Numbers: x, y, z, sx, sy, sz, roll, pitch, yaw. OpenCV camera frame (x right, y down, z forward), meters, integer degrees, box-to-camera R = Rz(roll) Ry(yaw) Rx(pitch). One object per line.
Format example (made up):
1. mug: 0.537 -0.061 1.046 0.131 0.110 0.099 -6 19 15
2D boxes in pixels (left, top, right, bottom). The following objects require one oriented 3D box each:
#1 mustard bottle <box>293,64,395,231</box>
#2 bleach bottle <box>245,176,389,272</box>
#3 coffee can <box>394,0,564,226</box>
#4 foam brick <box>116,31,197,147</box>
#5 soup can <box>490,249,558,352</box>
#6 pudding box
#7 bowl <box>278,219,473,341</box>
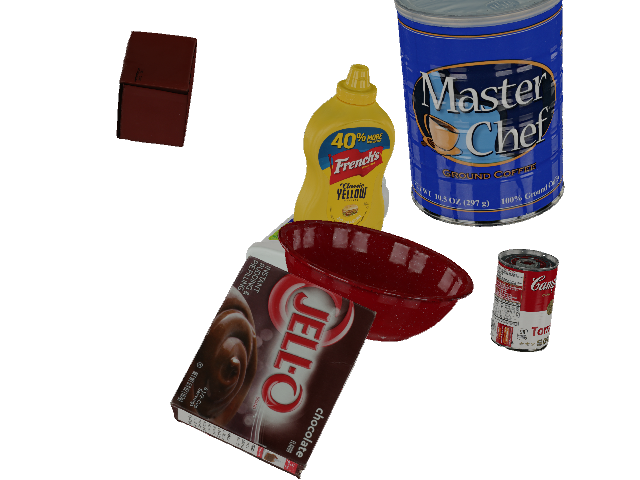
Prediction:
1. mustard bottle: 0.029 -0.091 1.112 0.096 0.192 0.058 -4 30 -19
2. bleach bottle: 0.011 -0.020 1.329 0.103 0.068 0.250 13 36 23
3. coffee can: 0.104 -0.094 0.684 0.103 0.140 0.103 -6 30 3
4. foam brick: -0.125 -0.117 0.819 0.053 0.051 0.078 7 40 -5
5. soup can: 0.232 0.068 1.220 0.068 0.102 0.068 3 18 -1
6. pudding box: -0.028 0.078 0.663 0.090 0.113 0.039 23 -24 7
7. bowl: 0.038 0.037 0.856 0.162 0.055 0.162 13 16 -4
